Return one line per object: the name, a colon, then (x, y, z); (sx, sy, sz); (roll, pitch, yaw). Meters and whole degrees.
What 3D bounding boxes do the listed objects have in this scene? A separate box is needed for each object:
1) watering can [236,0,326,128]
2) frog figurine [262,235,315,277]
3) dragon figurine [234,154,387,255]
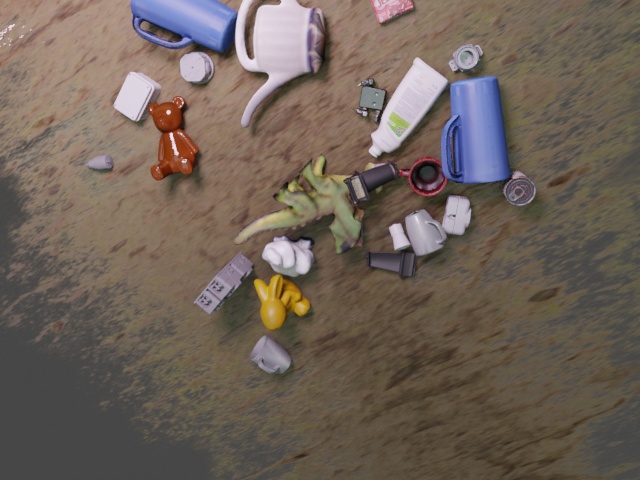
watering can: (-0.098, -0.446, 1.266); (0.224, 0.105, 0.343); (6, 106, 8)
frog figurine: (-0.089, 0.052, 1.367); (0.137, 0.162, 0.121); (23, 111, 3)
dragon figurine: (0.004, -0.066, 1.308); (0.242, 0.122, 0.411); (45, 87, -5)
